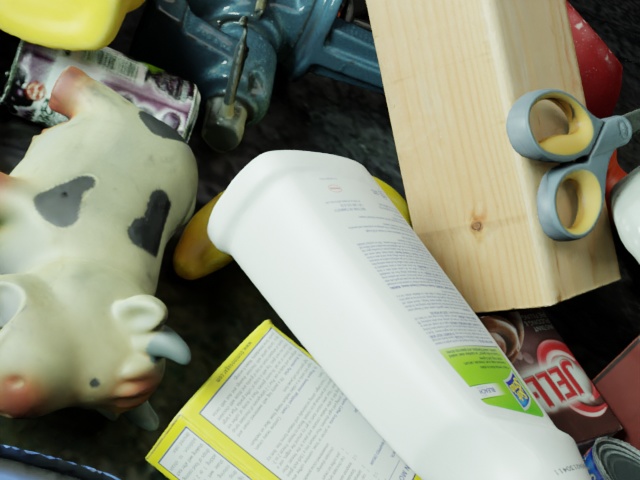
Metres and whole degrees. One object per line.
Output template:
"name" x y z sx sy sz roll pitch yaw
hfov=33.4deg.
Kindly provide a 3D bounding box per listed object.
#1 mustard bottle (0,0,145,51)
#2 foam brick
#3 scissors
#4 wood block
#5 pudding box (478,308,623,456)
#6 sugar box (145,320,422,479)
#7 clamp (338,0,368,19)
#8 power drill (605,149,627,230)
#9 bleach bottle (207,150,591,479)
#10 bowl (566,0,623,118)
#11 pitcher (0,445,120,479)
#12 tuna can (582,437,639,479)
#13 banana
"mustard bottle" -0.143 -0.165 0.614 0.096 0.058 0.191 24 22 -8
"foam brick" 0.200 0.094 0.651 0.052 0.078 0.051 -15 59 -45
"scissors" 0.177 -0.047 0.647 0.201 0.016 0.096 0 83 -45
"wood block" 0.106 -0.065 0.656 0.090 0.091 0.206 -13 92 -46
"pudding box" 0.111 0.089 0.621 0.113 0.039 0.090 -5 53 -40
"sugar box" 0.014 0.124 0.509 0.176 0.048 0.093 41 36 2
"clamp" 0.002 -0.244 0.874 0.164 0.036 0.210 37 39 -21
"power drill" 0.236 0.011 0.785 0.188 0.057 0.184 45 39 9
"bleach bottle" 0.049 0.064 0.518 0.102 0.068 0.251 1 45 -50
"bowl" 0.198 -0.157 0.878 0.162 0.055 0.162 44 16 -16
"pitcher" -0.159 0.136 0.303 0.242 0.145 0.149 20 11 -14
"tuna can" 0.176 0.151 0.591 0.086 0.034 0.086 31 20 -13
"banana" -0.009 -0.013 0.640 0.197 0.037 0.070 -2 51 -38
